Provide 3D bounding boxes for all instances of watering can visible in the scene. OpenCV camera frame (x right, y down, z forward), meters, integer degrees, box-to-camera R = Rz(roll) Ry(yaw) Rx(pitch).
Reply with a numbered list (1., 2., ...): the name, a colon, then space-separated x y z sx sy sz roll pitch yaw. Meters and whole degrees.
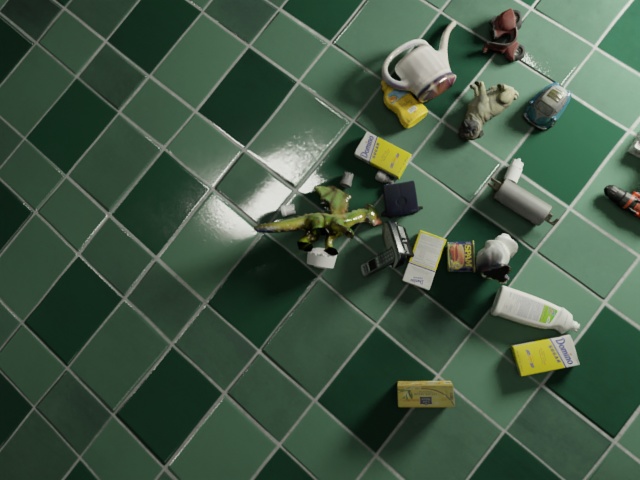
1. watering can: 0.379 -0.603 1.752 0.349 0.226 0.102 -33 -13 -9

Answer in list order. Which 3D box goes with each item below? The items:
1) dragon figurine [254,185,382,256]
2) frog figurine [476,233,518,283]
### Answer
1. dragon figurine: 0.005 -0.086 1.714 0.410 0.249 0.119 11 -41 2
2. frog figurine: 0.550 0.041 1.608 0.122 0.163 0.135 -7 -39 32
